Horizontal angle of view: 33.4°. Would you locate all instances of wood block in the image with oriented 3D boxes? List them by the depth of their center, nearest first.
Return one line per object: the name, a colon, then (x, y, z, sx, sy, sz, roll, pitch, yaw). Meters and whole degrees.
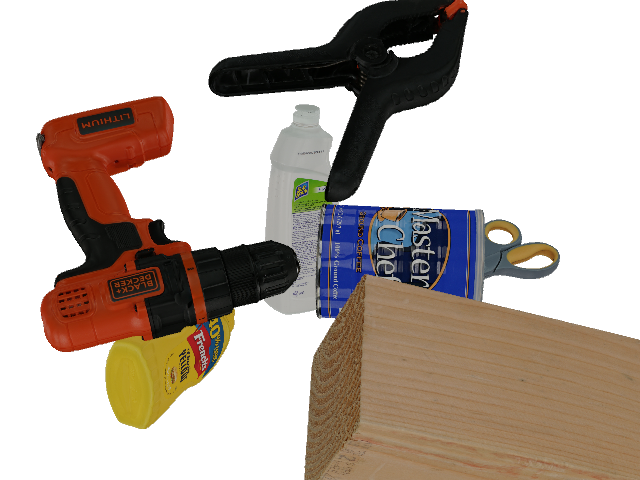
wood block: (0.103, 0.099, 0.569, 0.206, 0.091, 0.090, 14, -40, -12)

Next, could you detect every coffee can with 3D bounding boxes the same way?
coffee can: (0.070, 0.021, 0.936, 0.140, 0.103, 0.103, 3, 0, 5)

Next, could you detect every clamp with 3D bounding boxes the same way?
clamp: (0.032, -0.093, 0.650, 0.171, 0.120, 0.039, -28, -22, -18)

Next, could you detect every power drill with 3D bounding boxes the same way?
power drill: (-0.124, -0.018, 0.785, 0.184, 0.188, 0.057, -13, -33, -12)

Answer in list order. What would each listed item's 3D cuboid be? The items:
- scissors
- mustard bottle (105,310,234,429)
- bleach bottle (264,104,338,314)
scissors: (0.156, 0.018, 1.096, 0.201, 0.016, 0.096, -7, 42, -28)
mustard bottle: (-0.144, 0.110, 1.104, 0.058, 0.096, 0.191, 10, 24, 24)
bleach bottle: (-0.016, -0.040, 1.286, 0.102, 0.251, 0.068, -12, 27, -33)
